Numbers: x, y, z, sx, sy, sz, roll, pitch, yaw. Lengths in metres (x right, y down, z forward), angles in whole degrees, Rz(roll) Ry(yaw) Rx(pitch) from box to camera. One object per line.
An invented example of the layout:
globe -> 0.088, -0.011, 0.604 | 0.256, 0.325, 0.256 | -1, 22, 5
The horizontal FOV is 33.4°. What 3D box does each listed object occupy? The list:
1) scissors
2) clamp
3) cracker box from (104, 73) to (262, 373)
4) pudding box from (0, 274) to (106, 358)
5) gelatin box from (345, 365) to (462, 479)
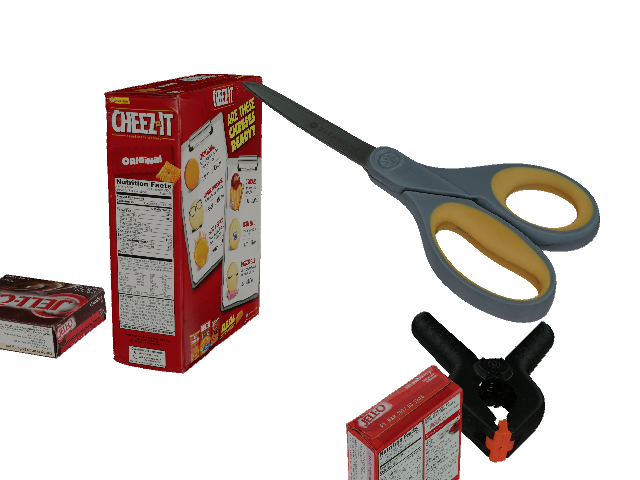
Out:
scissors -> 0.054, -0.039, 0.527 | 0.096, 0.016, 0.202 | -27, 55, -21
clamp -> 0.145, 0.110, 0.853 | 0.120, 0.039, 0.171 | -5, 33, -4
cracker box -> -0.107, -0.021, 0.864 | 0.072, 0.214, 0.164 | 5, 15, 18
pudding box -> -0.271, 0.069, 0.997 | 0.114, 0.039, 0.090 | 5, 20, 19
gelatin box -> 0.052, 0.130, 0.656 | 0.073, 0.089, 0.030 | -30, 45, -29
